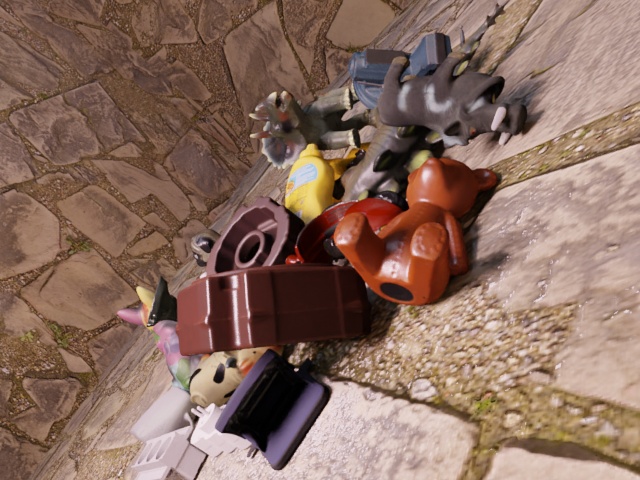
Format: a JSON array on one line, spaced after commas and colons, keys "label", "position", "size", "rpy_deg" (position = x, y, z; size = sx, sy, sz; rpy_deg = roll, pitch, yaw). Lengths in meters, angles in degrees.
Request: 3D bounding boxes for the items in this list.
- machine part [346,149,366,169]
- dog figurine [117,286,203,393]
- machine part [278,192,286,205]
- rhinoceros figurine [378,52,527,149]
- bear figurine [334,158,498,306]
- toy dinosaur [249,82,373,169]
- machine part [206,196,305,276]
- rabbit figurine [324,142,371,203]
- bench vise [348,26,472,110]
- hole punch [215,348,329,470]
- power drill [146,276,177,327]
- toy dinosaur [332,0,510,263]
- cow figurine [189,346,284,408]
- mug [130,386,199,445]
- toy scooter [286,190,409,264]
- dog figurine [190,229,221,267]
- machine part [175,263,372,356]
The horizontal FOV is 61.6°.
[{"label": "machine part", "position": [0.117, -0.155, 0.977], "size": [0.139, 0.084, 0.039], "rpy_deg": [-43, -17, -18]}, {"label": "dog figurine", "position": [-0.286, 0.186, 1.033], "size": [0.108, 0.219, 0.192], "rpy_deg": [-49, 14, 20]}, {"label": "machine part", "position": [-0.065, -0.049, 1.165], "size": [0.079, 0.079, 0.243], "rpy_deg": [-56, 3, -21]}, {"label": "rhinoceros figurine", "position": [0.164, -0.173, 0.683], "size": [0.073, 0.191, 0.112], "rpy_deg": [29, -105, -63]}, {"label": "bear figurine", "position": [0.115, -0.032, 0.579], "size": [0.120, 0.131, 0.196], "rpy_deg": [13, 62, 30]}, {"label": "toy dinosaur", "position": [-0.003, -0.235, 1.076], "size": [0.192, 0.131, 0.405], "rpy_deg": [-8, 13, 18]}, {"label": "machine part", "position": [-0.095, 0.020, 0.812], "size": [0.179, 0.056, 0.179], "rpy_deg": [-27, 46, 33]}, {"label": "rabbit figurine", "position": [0.045, -0.136, 1.053], "size": [0.173, 0.121, 0.162], "rpy_deg": [-28, 11, 8]}, {"label": "bench vise", "position": [0.156, -0.289, 1.009], "size": [0.240, 0.224, 0.129], "rpy_deg": [107, 152, -71]}, {"label": "hole punch", "position": [-0.065, 0.189, 0.636], "size": [0.142, 0.092, 0.116], "rpy_deg": [-58, 12, -14]}, {"label": "power drill", "position": [-0.185, 0.123, 0.923], "size": [0.232, 0.207, 0.086], "rpy_deg": [139, 138, -60]}, {"label": "toy dinosaur", "position": [0.143, -0.168, 0.844], "size": [0.471, 0.105, 0.199], "rpy_deg": [-60, 15, -6]}, {"label": "cow figurine", "position": [-0.130, 0.194, 0.819], "size": [0.195, 0.085, 0.127], "rpy_deg": [-40, 12, 28]}, {"label": "mug", "position": [-0.254, 0.311, 0.921], "size": [0.110, 0.080, 0.107], "rpy_deg": [6, 51, 43]}, {"label": "toy scooter", "position": [0.029, -0.003, 0.707], "size": [0.135, 0.075, 0.184], "rpy_deg": [-39, 22, -31]}, {"label": "dog figurine", "position": [-0.174, 0.018, 1.163], "size": [0.121, 0.190, 0.172], "rpy_deg": [-44, 14, 23]}, {"label": "machine part", "position": [-0.058, 0.084, 0.638], "size": [0.201, 0.201, 0.087], "rpy_deg": [-22, 71, 60]}]
